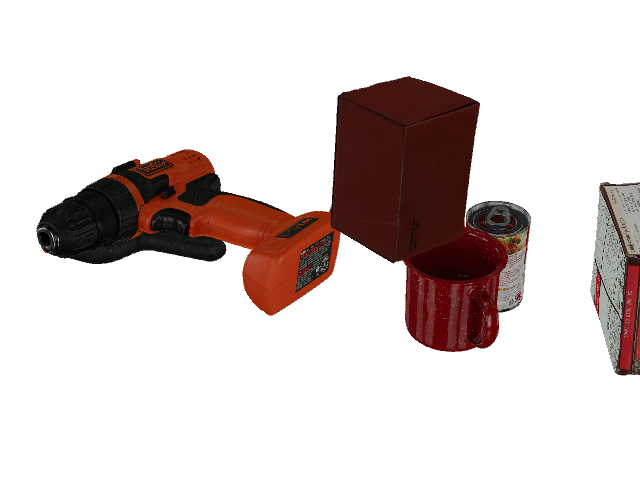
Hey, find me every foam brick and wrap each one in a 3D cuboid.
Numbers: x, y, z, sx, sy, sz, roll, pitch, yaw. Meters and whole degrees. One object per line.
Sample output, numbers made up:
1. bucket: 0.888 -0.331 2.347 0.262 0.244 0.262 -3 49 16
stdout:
1. foam brick: 0.042 -0.037 0.545 0.052 0.078 0.051 -19 36 -35

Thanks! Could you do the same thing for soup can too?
1. soup can: 0.188 0.018 1.144 0.068 0.102 0.068 -2 34 1

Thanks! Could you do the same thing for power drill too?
1. power drill: -0.093 -0.008 0.810 0.188 0.057 0.184 23 32 24

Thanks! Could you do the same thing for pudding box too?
1. pudding box: 0.209 0.023 0.710 0.039 0.090 0.113 0 28 4

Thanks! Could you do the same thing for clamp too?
1. clamp: -0.181 -0.020 1.029 0.171 0.039 0.120 -1 34 -10

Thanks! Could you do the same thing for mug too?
1. mug: 0.123 0.051 0.943 0.093 0.081 0.117 -16 35 -22
